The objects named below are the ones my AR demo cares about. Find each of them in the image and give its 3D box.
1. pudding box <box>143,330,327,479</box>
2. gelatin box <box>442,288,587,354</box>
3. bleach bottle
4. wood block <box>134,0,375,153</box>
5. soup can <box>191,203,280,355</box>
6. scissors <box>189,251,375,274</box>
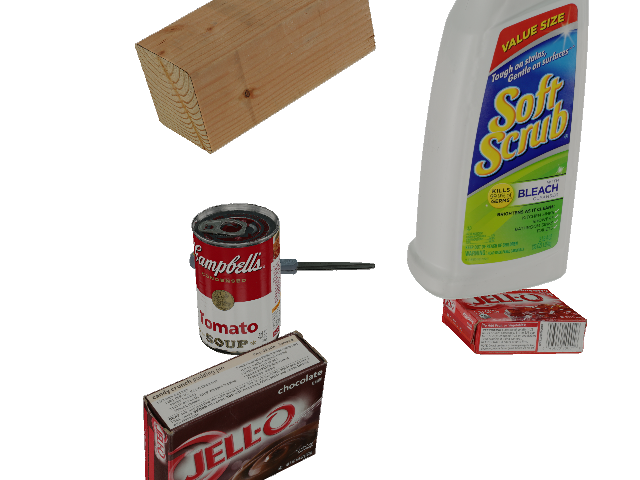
[{"bbox_3d":[-0.053,0.115,0.659,0.113,0.090,0.039,-23,49,-30],"label":"pudding box"},{"bbox_3d":[0.145,0.060,0.810,0.089,0.030,0.073,1,15,-13],"label":"gelatin box"},{"bbox_3d":[0.105,-0.092,0.629,0.102,0.251,0.068,-9,29,-13],"label":"bleach bottle"},{"bbox_3d":[-0.056,-0.182,1.005,0.205,0.091,0.090,-35,46,-24],"label":"wood block"},{"bbox_3d":[-0.066,0.030,0.844,0.068,0.102,0.068,0,29,0],"label":"soup can"},{"bbox_3d":[-0.045,0.034,1.145,0.202,0.016,0.096,5,21,6],"label":"scissors"}]
